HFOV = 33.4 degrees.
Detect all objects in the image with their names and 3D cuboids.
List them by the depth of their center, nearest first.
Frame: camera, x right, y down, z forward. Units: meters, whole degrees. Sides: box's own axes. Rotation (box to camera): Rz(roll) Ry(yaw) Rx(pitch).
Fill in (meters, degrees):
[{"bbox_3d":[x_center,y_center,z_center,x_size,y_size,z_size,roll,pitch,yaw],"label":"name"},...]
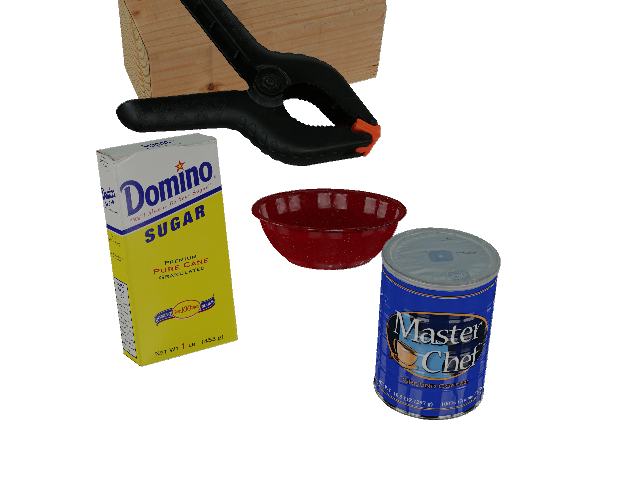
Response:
[{"bbox_3d":[-0.041,-0.108,0.713,0.171,0.120,0.039,15,-17,-13],"label":"clamp"},{"bbox_3d":[-0.124,0.006,0.879,0.093,0.176,0.048,-14,20,-29],"label":"sugar box"},{"bbox_3d":[-0.058,-0.175,0.910,0.205,0.090,0.091,-16,-35,-16],"label":"wood block"},{"bbox_3d":[0.102,0.073,0.953,0.103,0.140,0.103,1,28,-1],"label":"coffee can"},{"bbox_3d":[0.009,-0.009,1.112,0.162,0.055,0.162,0,17,0],"label":"bowl"}]
